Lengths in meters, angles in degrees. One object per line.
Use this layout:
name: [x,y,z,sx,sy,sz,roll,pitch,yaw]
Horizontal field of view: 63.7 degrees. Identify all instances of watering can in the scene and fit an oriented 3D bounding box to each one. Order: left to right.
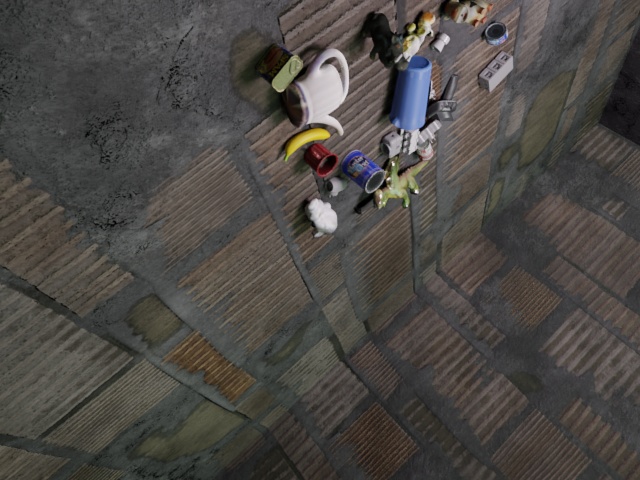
watering can: [-0.002,-0.406,1.548,0.227,0.105,0.339,-34,148,-21]

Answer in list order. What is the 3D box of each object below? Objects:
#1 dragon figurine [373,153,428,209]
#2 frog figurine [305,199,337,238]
dragon figurine: [0.347,-0.276,2.215,0.416,0.123,0.237,-55,149,-21]
frog figurine: [0.006,-0.098,1.949,0.140,0.123,0.155,-66,160,-45]
